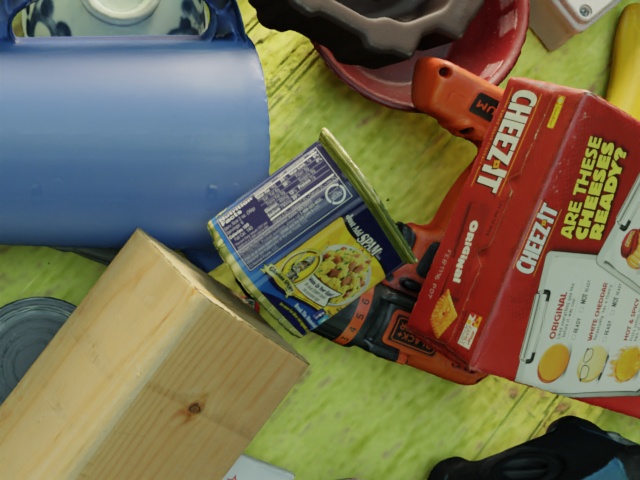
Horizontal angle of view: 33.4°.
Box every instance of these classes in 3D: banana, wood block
[{"bbox_3d":[0.199,-0.081,0.755,0.069,0.037,0.197,39,74,-5],"label":"banana"},{"bbox_3d":[-0.114,0.112,0.579,0.206,0.090,0.090,-52,131,0],"label":"wood block"}]

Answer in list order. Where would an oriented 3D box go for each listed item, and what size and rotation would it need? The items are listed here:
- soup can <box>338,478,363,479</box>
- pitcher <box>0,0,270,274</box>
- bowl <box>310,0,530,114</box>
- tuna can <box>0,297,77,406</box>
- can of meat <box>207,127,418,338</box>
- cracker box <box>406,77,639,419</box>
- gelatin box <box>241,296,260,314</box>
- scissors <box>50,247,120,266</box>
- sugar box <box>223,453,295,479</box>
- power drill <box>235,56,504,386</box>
[{"bbox_3d":[0.029,0.178,0.636,0.068,0.102,0.068,2,80,-13],"label":"soup can"},{"bbox_3d":[-0.155,-0.066,0.607,0.242,0.145,0.149,-1,70,-18],"label":"pitcher"},{"bbox_3d":[0.058,-0.157,0.727,0.162,0.055,0.162,2,80,-12],"label":"bowl"},{"bbox_3d":[-0.169,0.077,0.645,0.086,0.034,0.086,2,80,-13],"label":"tuna can"},{"bbox_3d":[-0.004,0.001,0.587,0.084,0.102,0.057,-36,56,1],"label":"can of meat"},{"bbox_3d":[0.173,0.015,0.654,0.213,0.072,0.164,20,94,-36],"label":"cracker box"},{"bbox_3d":[-0.083,0.071,0.668,0.089,0.030,0.073,4,78,-13],"label":"gelatin box"},{"bbox_3d":[-0.166,-0.022,0.673,0.201,0.016,0.096,6,78,-12],"label":"scissors"},{"bbox_3d":[-0.088,0.207,0.634,0.093,0.048,0.176,22,77,-9],"label":"sugar box"},{"bbox_3d":[0.058,-0.016,0.671,0.184,0.057,0.188,23,97,-19],"label":"power drill"}]
